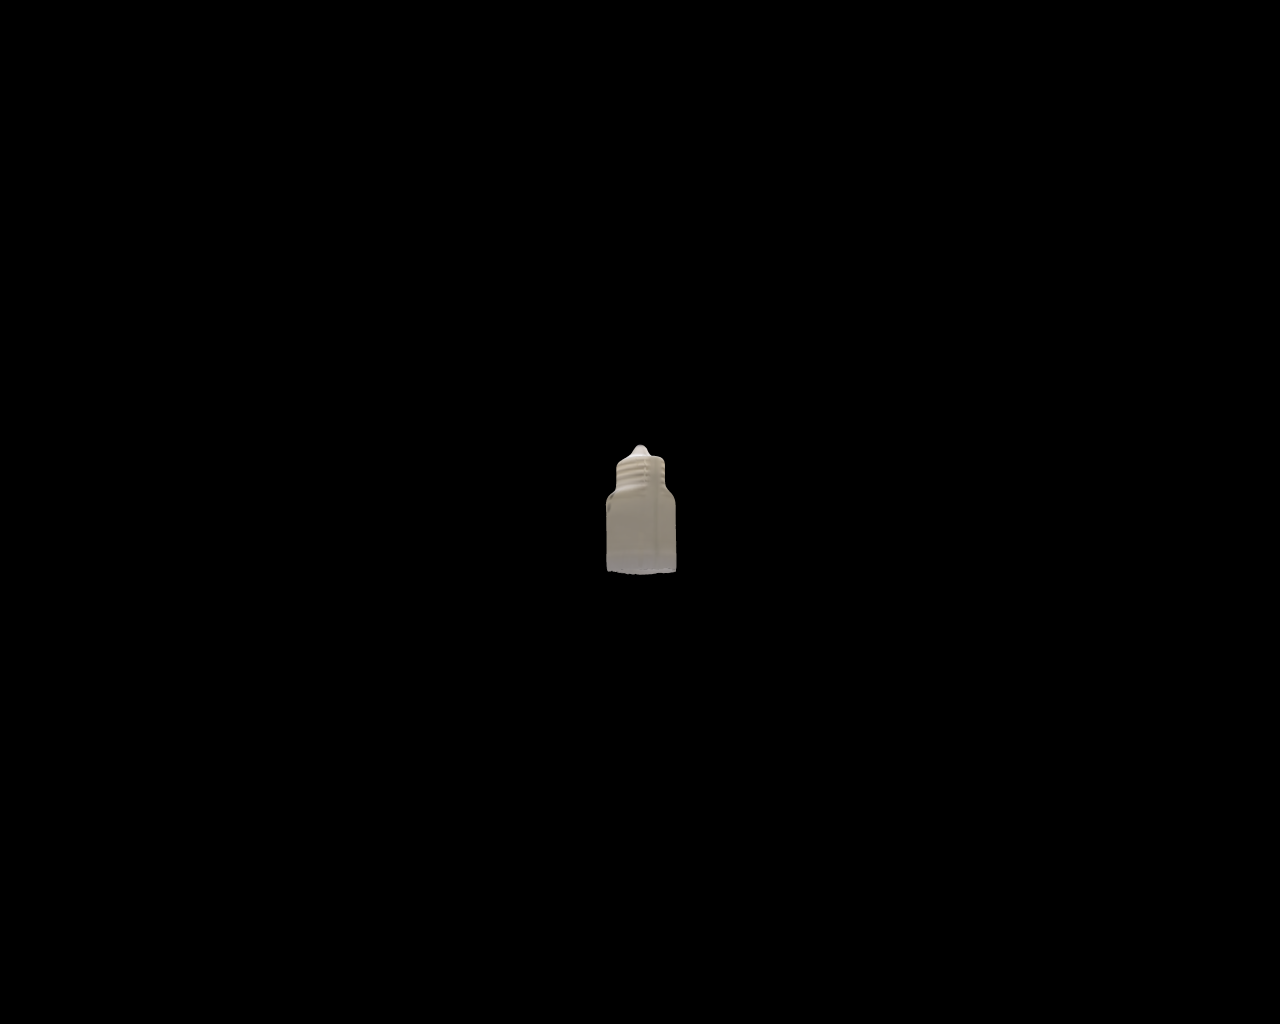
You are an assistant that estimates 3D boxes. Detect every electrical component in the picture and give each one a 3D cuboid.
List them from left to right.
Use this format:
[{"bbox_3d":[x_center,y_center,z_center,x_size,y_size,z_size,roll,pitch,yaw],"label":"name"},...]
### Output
[{"bbox_3d":[0.001,-0.003,0.650,0.043,0.081,0.043,0,-7,0],"label":"electrical component"}]
